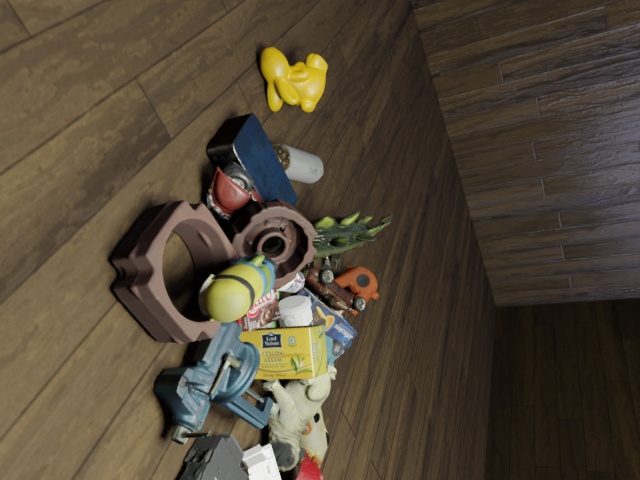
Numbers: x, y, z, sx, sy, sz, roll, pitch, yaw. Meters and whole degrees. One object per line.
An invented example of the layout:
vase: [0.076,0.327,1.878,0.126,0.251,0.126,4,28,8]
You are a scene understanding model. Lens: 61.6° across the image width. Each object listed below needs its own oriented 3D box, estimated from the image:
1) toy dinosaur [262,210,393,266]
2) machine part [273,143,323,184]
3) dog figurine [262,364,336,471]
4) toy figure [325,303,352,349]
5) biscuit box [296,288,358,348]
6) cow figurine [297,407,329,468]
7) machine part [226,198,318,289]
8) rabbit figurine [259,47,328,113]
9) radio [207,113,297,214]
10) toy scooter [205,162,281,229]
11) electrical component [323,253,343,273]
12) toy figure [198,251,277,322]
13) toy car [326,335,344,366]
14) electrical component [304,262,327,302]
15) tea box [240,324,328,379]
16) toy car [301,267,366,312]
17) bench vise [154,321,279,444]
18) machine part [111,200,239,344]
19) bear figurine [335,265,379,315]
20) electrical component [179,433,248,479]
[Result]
toy dinosaur: [-0.003,-0.004,1.228,0.471,0.198,0.105,-17,85,-30]
machine part: [-0.061,-0.181,1.292,0.243,0.079,0.079,5,79,-63]
dog figurine: [-0.037,0.358,1.095,0.121,0.172,0.190,-104,-177,-86]
toy figure: [0.044,0.210,1.415,0.064,0.058,0.154,-52,128,-73]
biscuit box: [0.010,0.194,1.299,0.063,0.059,0.202,-48,133,0]
cow figurine: [-0.026,0.389,1.195,0.127,0.086,0.194,-48,128,-59]
machine part: [-0.094,0.006,1.034,0.179,0.179,0.056,61,-5,-36]
rabbit figurine: [-0.082,-0.389,1.305,0.173,0.122,0.162,28,67,-42]
radio: [-0.139,-0.136,1.136,0.229,0.073,0.131,62,34,-31]
toy scooter: [-0.158,-0.057,1.049,0.183,0.135,0.075,41,10,-31]
electrical component: [0.039,0.045,1.468,0.078,0.045,0.102,93,10,-56]
toy figure: [-0.127,0.073,0.891,0.180,0.089,0.082,-29,104,-59]
toy car: [-0.027,0.252,1.218,0.161,0.109,0.103,36,68,-43]
electrical component: [-0.005,0.102,1.358,0.074,0.048,0.119,11,75,-62]
tea box: [-0.075,0.219,1.052,0.068,0.170,0.098,6,76,-63]
toy car: [0.029,0.126,1.279,0.202,0.089,0.053,43,55,-37]
bench vise: [-0.158,0.265,0.928,0.240,0.129,0.224,47,36,-34]
machine part: [-0.231,0.053,0.887,0.200,0.087,0.201,62,31,-35]
bear figurine: [0.100,0.137,1.511,0.120,0.132,0.195,49,-8,9]
electrical component: [-0.182,0.401,0.917,0.114,0.058,0.134,68,30,-29]
